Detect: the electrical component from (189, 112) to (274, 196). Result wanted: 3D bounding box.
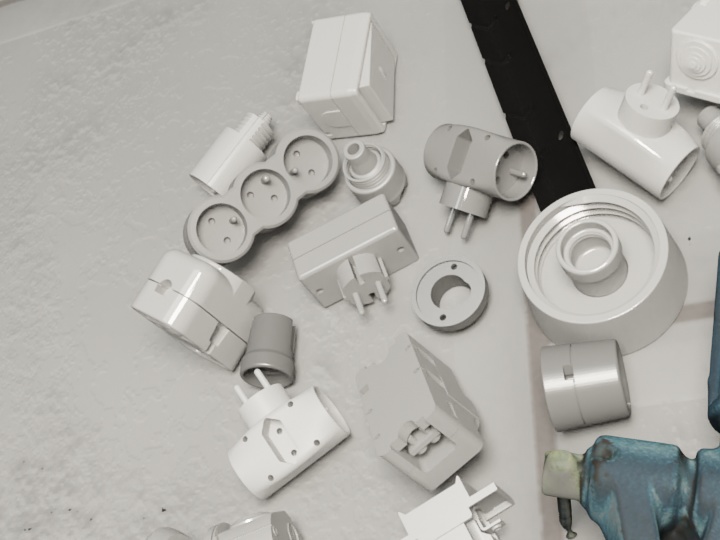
[{"bbox_3d":[-0.101,-0.098,0.901,0.043,0.043,0.081,31,80,35],"label":"electrical component"}]

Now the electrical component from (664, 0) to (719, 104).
[{"bbox_3d":[0.266,-0.154,0.726,0.100,0.048,0.100,24,53,34],"label":"electrical component"}]

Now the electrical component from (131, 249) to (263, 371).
[{"bbox_3d":[-0.118,0.028,0.809,0.054,0.095,0.059,22,75,33],"label":"electrical component"}]

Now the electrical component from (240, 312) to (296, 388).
[{"bbox_3d":[-0.067,0.060,0.802,0.040,0.040,0.046,-9,55,22],"label":"electrical component"}]

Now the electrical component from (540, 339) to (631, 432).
[{"bbox_3d":[0.144,0.072,0.682,0.047,0.055,0.055,-12,60,17],"label":"electrical component"}]

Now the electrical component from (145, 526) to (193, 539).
[{"bbox_3d":[-0.126,0.217,0.722,0.051,0.080,0.080,-42,54,7],"label":"electrical component"}]

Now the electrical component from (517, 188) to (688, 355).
[{"bbox_3d":[0.157,-0.003,0.711,0.108,0.060,0.108,-12,60,21],"label":"electrical component"}]

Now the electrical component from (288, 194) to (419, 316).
[{"bbox_3d":[0.000,0.000,0.797,0.083,0.047,0.075,-27,52,9],"label":"electrical component"}]

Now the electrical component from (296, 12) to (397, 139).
[{"bbox_3d":[-0.005,-0.164,0.877,0.061,0.061,0.096,-3,63,25],"label":"electrical component"}]

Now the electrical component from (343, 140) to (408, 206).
[{"bbox_3d":[0.008,-0.076,0.823,0.043,0.062,0.043,-12,60,21],"label":"electrical component"}]

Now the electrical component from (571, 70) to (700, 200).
[{"bbox_3d":[0.191,-0.099,0.727,0.077,0.079,0.044,40,55,22],"label":"electrical component"}]

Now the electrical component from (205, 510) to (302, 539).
[{"bbox_3d":[-0.065,0.198,0.702,0.051,0.080,0.080,-23,56,7],"label":"electrical component"}]

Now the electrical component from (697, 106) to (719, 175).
[{"bbox_3d":[0.250,-0.086,0.720,0.048,0.048,0.062,-34,48,7],"label":"electrical component"}]

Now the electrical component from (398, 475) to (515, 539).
[{"bbox_3d":[0.063,0.172,0.676,0.081,0.042,0.063,-34,58,7],"label":"electrical component"}]

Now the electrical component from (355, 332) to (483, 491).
[{"bbox_3d":[0.040,0.094,0.707,0.050,0.056,0.089,-43,29,14],"label":"electrical component"}]

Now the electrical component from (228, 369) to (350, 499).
[{"bbox_3d":[-0.060,0.108,0.763,0.077,0.043,0.079,-38,72,4],"label":"electrical component"}]

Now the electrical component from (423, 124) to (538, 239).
[{"bbox_3d":[0.082,-0.062,0.788,0.077,0.043,0.079,24,98,49],"label":"electrical component"}]

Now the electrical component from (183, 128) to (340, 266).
[{"bbox_3d":[-0.081,-0.055,0.859,0.138,0.074,0.052,-40,96,-14],"label":"electrical component"}]
